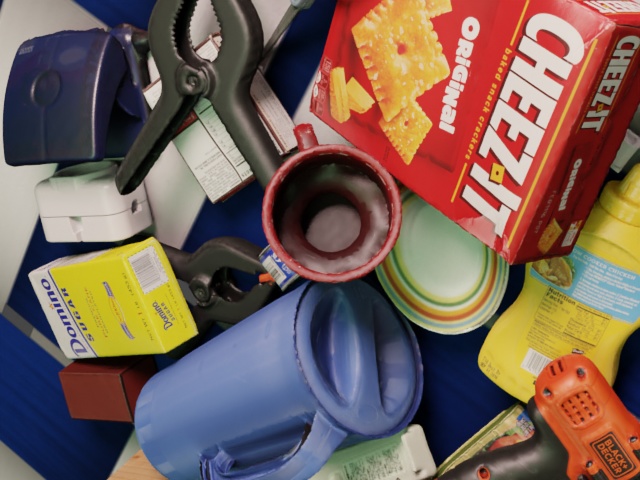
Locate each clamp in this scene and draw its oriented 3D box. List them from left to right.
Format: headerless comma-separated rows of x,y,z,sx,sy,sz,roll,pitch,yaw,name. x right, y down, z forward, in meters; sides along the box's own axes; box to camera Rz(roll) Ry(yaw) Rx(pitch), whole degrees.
-0.096,-0.117,0.810,0.165,0.036,0.210,2,106,25,clamp
-0.095,0.049,0.927,0.172,0.039,0.120,-2,115,37,clamp

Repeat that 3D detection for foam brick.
-0.198,0.138,1.011,0.078,0.052,0.051,-2,109,30,foam brick

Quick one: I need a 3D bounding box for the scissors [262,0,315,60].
-0.007,-0.195,0.757,0.202,0.016,0.096,166,110,-67,scissors

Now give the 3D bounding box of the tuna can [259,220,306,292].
-0.005,0.001,0.827,0.034,0.086,0.086,51,125,4,tuna can

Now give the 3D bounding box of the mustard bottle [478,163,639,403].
0.188,0.032,0.747,0.096,0.058,0.192,28,121,15,mustard bottle

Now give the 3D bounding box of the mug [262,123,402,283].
0.005,-0.025,0.744,0.093,0.081,0.117,-21,84,-1,mug

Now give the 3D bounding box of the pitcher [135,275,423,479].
-0.048,0.131,0.862,0.243,0.148,0.145,-29,74,41,pitcher

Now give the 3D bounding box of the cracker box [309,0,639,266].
0.095,-0.109,0.692,0.214,0.071,0.164,42,127,37,cracker box

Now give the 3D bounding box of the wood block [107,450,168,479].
-0.084,0.252,0.972,0.206,0.090,0.091,2,112,28,wood block

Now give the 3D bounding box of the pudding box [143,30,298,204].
-0.078,-0.098,0.856,0.090,0.039,0.113,-31,95,33,pudding box

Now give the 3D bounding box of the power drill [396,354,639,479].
0.157,0.193,0.756,0.188,0.057,0.184,-33,102,12,power drill

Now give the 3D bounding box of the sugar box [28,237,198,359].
-0.189,0.056,0.950,0.177,0.048,0.093,-12,104,47,sugar box

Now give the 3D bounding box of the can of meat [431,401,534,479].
0.148,0.185,0.823,0.102,0.057,0.084,-44,82,15,can of meat
